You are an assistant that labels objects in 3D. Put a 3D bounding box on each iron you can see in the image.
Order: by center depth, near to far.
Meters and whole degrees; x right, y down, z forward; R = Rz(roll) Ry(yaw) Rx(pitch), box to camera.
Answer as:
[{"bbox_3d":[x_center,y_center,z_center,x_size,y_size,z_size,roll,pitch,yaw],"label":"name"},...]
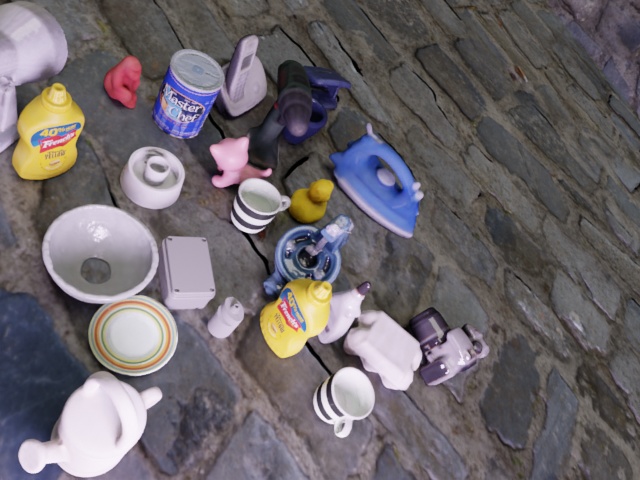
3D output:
[{"bbox_3d":[0.149,-0.133,1.263,0.258,0.141,0.119,46,47,3],"label":"iron"}]

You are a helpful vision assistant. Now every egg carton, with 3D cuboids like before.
[{"bbox_3d":[0.118,0.203,1.066,0.150,0.069,0.107,40,47,-3],"label":"egg carton"}]

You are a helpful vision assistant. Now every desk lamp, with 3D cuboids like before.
[{"bbox_3d":[-0.497,-0.240,0.874,0.118,0.213,0.203,33,48,-9],"label":"desk lamp"}]

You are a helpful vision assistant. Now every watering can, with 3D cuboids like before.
[{"bbox_3d":[-0.275,0.230,0.711,0.101,0.193,0.173,40,47,-3],"label":"watering can"}]

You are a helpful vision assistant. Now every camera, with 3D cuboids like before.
[{"bbox_3d":[0.252,0.195,1.135,0.143,0.100,0.136,-19,72,-39],"label":"camera"}]

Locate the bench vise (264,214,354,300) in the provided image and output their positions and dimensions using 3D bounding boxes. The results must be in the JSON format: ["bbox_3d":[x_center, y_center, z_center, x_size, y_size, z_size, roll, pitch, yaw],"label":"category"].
[{"bbox_3d":[0.000,-0.003,1.026,0.122,0.219,0.207,33,48,-9],"label":"bench vise"}]

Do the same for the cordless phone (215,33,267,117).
[{"bbox_3d":[-0.150,-0.359,1.195,0.094,0.184,0.148,41,47,-1],"label":"cordless phone"}]

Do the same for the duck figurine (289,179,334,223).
[{"bbox_3d":[-0.011,-0.087,1.168,0.077,0.086,0.105,47,47,3],"label":"duck figurine"}]

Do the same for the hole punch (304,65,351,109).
[{"bbox_3d":[0.005,-0.381,1.372,0.109,0.091,0.101,-4,63,-34],"label":"hole punch"}]

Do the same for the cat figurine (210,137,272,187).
[{"bbox_3d":[-0.153,-0.145,1.094,0.128,0.117,0.067,27,49,-14],"label":"cat figurine"}]

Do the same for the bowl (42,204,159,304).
[{"bbox_3d":[-0.341,0.033,0.884,0.168,0.074,0.167,17,53,-23],"label":"bowl"}]

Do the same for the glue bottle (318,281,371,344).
[{"bbox_3d":[0.041,0.117,1.004,0.037,0.173,0.078,-5,63,-35],"label":"glue bottle"}]

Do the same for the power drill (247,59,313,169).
[{"bbox_3d":[-0.077,-0.241,1.146,0.076,0.208,0.229,16,53,-23],"label":"power drill"}]

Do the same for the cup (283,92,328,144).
[{"bbox_3d":[-0.040,-0.267,1.264,0.092,0.094,0.118,28,49,-13],"label":"cup"}]

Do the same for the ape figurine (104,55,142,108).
[{"bbox_3d":[-0.366,-0.310,1.087,0.076,0.092,0.078,38,47,-5],"label":"ape figurine"}]
